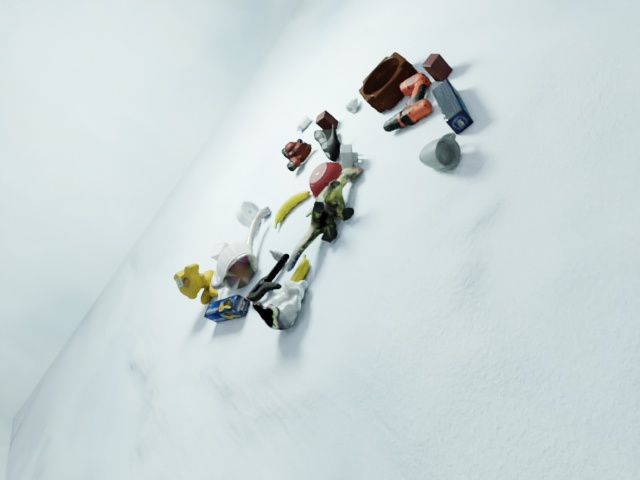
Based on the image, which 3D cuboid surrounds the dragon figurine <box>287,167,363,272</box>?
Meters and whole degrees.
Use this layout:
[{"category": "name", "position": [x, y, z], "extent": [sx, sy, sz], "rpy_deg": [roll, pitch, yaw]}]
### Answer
[{"category": "dragon figurine", "position": [0.005, -0.086, 1.701], "extent": [0.410, 0.121, 0.244], "rpy_deg": [-50, 12, 2]}]

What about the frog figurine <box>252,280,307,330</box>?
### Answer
[{"category": "frog figurine", "position": [-0.100, 0.192, 1.545], "extent": [0.161, 0.123, 0.135], "rpy_deg": [-29, 1, -38]}]

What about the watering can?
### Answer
[{"category": "watering can", "position": [-0.298, 0.052, 1.948], "extent": [0.348, 0.103, 0.227], "rpy_deg": [-54, 30, -1]}]
